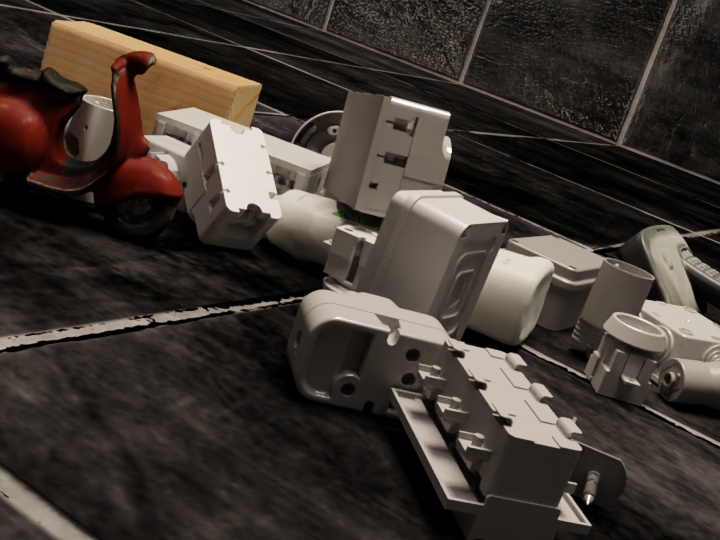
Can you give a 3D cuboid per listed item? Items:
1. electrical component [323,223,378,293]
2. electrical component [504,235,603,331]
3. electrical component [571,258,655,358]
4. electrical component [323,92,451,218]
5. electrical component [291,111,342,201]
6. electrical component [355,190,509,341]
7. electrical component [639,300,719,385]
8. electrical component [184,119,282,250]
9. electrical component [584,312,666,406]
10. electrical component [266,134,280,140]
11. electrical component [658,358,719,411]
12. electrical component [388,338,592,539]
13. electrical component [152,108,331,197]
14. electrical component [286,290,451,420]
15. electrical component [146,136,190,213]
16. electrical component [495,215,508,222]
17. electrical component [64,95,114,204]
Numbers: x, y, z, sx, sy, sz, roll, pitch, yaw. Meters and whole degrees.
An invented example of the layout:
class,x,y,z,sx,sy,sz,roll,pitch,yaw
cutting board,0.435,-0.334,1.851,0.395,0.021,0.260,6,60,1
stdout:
class,x,y,z,sx,sy,sz,roll,pitch,yaw
electrical component,0.000,0.000,0.809,0.066,0.055,0.048,24,16,19
electrical component,0.176,0.009,0.980,0.078,0.057,0.113,27,18,28
electrical component,0.204,0.036,0.876,0.043,0.081,0.043,18,14,-5
electrical component,0.022,-0.094,0.879,0.062,0.089,0.150,13,8,-13
electrical component,-0.026,-0.113,1.098,0.099,0.099,0.064,16,9,-9
electrical component,0.044,0.005,0.739,0.057,0.113,0.078,30,19,26
electrical component,0.271,0.064,0.919,0.100,0.048,0.100,10,18,-29
electrical component,-0.105,-0.066,0.862,0.050,0.056,0.089,8,54,-35
electrical component,0.203,0.066,0.819,0.048,0.055,0.066,17,15,-6
electrical component,-0.102,-0.111,1.088,0.055,0.047,0.055,17,15,-5
electrical component,0.270,0.089,0.847,0.065,0.044,0.044,8,18,-19
electrical component,0.070,0.088,0.575,0.079,0.063,0.121,14,16,-16
electrical component,-0.110,-0.093,0.988,0.150,0.061,0.089,21,16,8
electrical component,0.007,0.050,0.649,0.095,0.053,0.059,14,16,-16
electrical component,-0.168,-0.081,0.908,0.066,0.047,0.077,25,17,22
electrical component,0.067,-0.035,0.994,0.121,0.063,0.079,21,16,9
electrical component,-0.218,-0.103,0.868,0.043,0.077,0.079,7,20,-36
